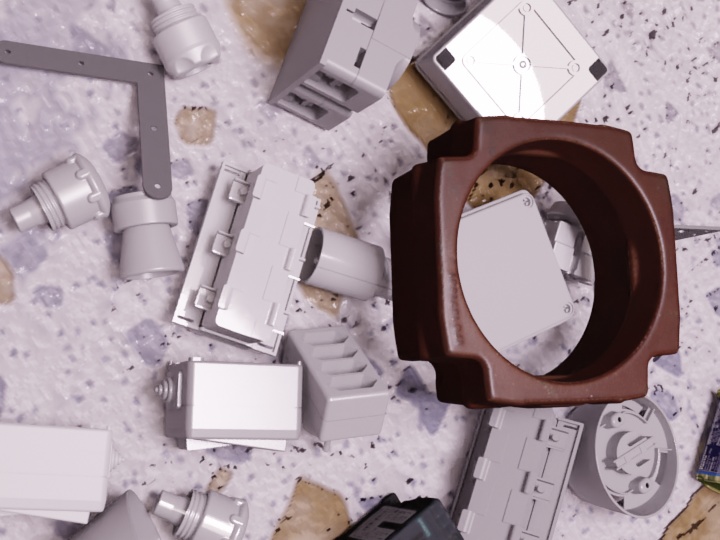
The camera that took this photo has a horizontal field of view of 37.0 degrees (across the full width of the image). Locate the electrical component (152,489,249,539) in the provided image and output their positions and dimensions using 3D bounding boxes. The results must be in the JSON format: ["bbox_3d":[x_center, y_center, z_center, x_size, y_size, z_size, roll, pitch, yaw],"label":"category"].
[{"bbox_3d":[-0.110,0.169,0.731,0.062,0.048,0.048,26,73,-12],"label":"electrical component"}]

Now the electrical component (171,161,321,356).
[{"bbox_3d":[-0.075,-0.010,0.759,0.079,0.063,0.121,21,75,-20],"label":"electrical component"}]

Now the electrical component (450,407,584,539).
[{"bbox_3d":[0.114,0.161,0.815,0.079,0.063,0.121,14,74,20],"label":"electrical component"}]

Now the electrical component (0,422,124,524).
[{"bbox_3d":[-0.199,0.128,0.685,0.096,0.062,0.061,8,80,-23],"label":"electrical component"}]

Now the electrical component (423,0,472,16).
[{"bbox_3d":[0.075,-0.236,0.870,0.040,0.040,0.046,27,67,-19],"label":"electrical component"}]

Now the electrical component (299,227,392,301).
[{"bbox_3d":[0.000,0.000,0.802,0.081,0.043,0.043,17,76,-21],"label":"electrical component"}]

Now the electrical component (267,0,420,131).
[{"bbox_3d":[0.007,-0.205,0.798,0.060,0.105,0.186,25,74,-20],"label":"electrical component"}]

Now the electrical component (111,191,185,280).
[{"bbox_3d":[-0.146,-0.024,0.738,0.045,0.045,0.055,-6,85,-25],"label":"electrical component"}]

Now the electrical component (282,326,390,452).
[{"bbox_3d":[-0.022,0.095,0.769,0.047,0.083,0.075,-3,123,-25],"label":"electrical component"}]

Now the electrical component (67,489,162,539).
[{"bbox_3d":[-0.145,0.197,0.684,0.064,0.099,0.099,-33,97,-18],"label":"electrical component"}]

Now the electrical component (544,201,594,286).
[{"bbox_3d":[0.171,-0.024,0.882,0.066,0.048,0.055,21,83,-20],"label":"electrical component"}]

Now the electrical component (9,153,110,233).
[{"bbox_3d":[-0.202,-0.046,0.718,0.062,0.048,0.048,-28,95,-18],"label":"electrical component"}]

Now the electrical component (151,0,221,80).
[{"bbox_3d":[-0.129,-0.171,0.767,0.043,0.043,0.062,-28,94,-25],"label":"electrical component"}]

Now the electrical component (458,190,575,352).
[{"bbox_3d":[0.097,0.007,0.838,0.109,0.056,0.108,-22,92,-25],"label":"electrical component"}]

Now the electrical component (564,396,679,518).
[{"bbox_3d":[0.212,0.148,0.867,0.099,0.064,0.099,3,82,-24],"label":"electrical component"}]

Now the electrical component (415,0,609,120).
[{"bbox_3d":[0.121,-0.161,0.856,0.109,0.056,0.108,-44,102,-5],"label":"electrical component"}]

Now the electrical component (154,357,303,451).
[{"bbox_3d":[-0.094,0.093,0.737,0.096,0.062,0.061,5,81,-24],"label":"electrical component"}]
